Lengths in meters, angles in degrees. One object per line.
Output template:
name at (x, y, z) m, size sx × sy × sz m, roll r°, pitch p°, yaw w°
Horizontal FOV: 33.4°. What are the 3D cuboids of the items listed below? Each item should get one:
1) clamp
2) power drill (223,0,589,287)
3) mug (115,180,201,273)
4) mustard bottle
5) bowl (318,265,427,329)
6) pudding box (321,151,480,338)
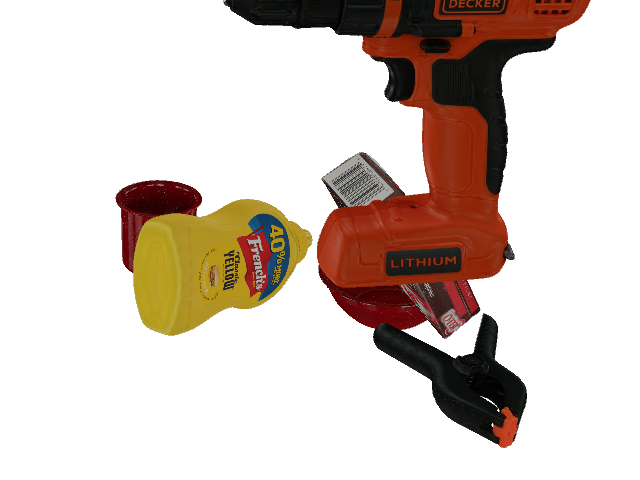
clamp at (0.134, 0.114, 0.927) m, size 0.120 × 0.039 × 0.172 m, roll -14°, pitch 35°, yaw -22°
power drill at (0.040, -0.067, 0.552) m, size 0.184 × 0.188 × 0.057 m, roll -2°, pitch 32°, yaw -9°
mug at (-0.185, -0.016, 1.182) m, size 0.093 × 0.081 × 0.117 m, roll -15°, pitch 33°, yaw -33°
mustard bottle at (-0.074, 0.015, 0.924) m, size 0.058 × 0.096 × 0.191 m, roll 12°, pitch 18°, yaw 37°
bowl at (0.078, 0.054, 1.200) m, size 0.162 × 0.055 × 0.162 m, roll 0°, pitch 28°, yaw 0°
pudding box at (0.056, 0.003, 0.731) m, size 0.039 × 0.114 × 0.090 m, roll -36°, pitch -35°, yaw -3°
